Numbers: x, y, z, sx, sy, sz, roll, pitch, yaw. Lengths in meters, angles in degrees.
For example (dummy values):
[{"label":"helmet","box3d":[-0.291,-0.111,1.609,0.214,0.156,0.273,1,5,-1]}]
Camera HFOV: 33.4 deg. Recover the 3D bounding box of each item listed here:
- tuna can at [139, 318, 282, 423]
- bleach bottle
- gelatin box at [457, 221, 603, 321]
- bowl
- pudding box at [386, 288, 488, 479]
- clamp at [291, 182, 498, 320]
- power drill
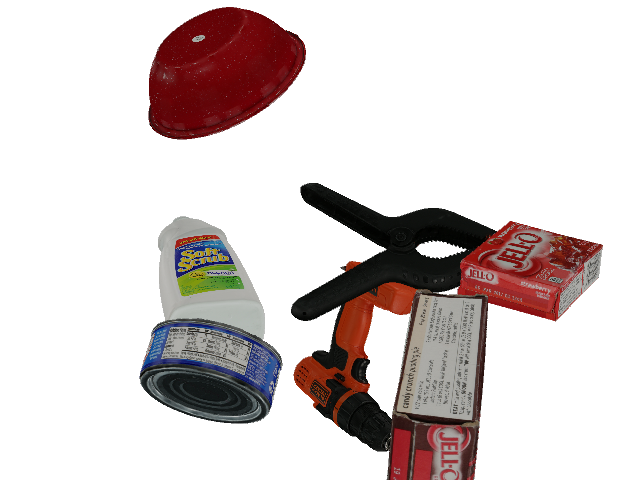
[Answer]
[{"label":"tuna can","box3d":[-0.069,0.083,0.668,0.086,0.033,0.086,10,-30,6]},{"label":"bleach bottle","box3d":[-0.135,0.037,1.147,0.102,0.068,0.251,-5,26,-16]},{"label":"gelatin box","box3d":[0.148,0.019,0.751,0.073,0.030,0.089,16,27,29]},{"label":"bowl","box3d":[-0.098,-0.164,0.975,0.162,0.055,0.162,-18,38,15]},{"label":"pudding box","box3d":[0.051,0.085,0.471,0.039,0.090,0.113,7,25,6]},{"label":"clamp","box3d":[0.071,0.016,1.018,0.210,0.164,0.036,6,-39,8]},{"label":"power drill","box3d":[0.053,0.132,1.250,0.057,0.188,0.185,13,13,-41]}]
